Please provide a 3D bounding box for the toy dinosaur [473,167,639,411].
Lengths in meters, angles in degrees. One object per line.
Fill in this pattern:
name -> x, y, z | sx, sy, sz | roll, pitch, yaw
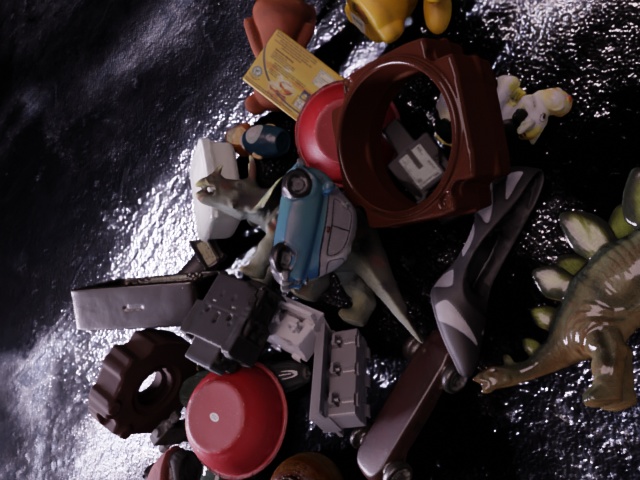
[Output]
toy dinosaur -> 0.355, 0.022, 0.530 | 0.471, 0.105, 0.199 | -33, 56, 16

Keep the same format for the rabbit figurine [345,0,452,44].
rabbit figurine -> 0.132, -0.385, 0.809 | 0.173, 0.121, 0.162 | -39, 58, -5

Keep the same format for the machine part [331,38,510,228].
machine part -> 0.111, -0.120, 0.646 | 0.202, 0.087, 0.201 | -11, 88, 48

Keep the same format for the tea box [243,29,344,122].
tea box -> -0.023, -0.235, 0.842 | 0.170, 0.068, 0.098 | 40, 100, 3

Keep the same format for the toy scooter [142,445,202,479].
toy scooter -> -0.238, 0.417, 0.825 | 0.135, 0.075, 0.184 | -22, 68, 28

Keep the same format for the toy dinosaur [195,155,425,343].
toy dinosaur -> 0.001, -0.003, 0.775 | 0.405, 0.131, 0.192 | 19, 80, 29

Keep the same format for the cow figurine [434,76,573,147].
cow figurine -> 0.229, -0.158, 0.693 | 0.168, 0.068, 0.098 | 19, 92, 40

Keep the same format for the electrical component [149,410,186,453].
electrical component -> -0.241, 0.309, 0.865 | 0.094, 0.063, 0.021 | -49, 55, 13

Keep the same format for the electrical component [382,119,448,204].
electrical component -> 0.133, -0.109, 0.740 | 0.075, 0.047, 0.119 | -43, 69, 16

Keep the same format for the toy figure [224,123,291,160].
toy figure -> -0.120, -0.176, 0.947 | 0.155, 0.057, 0.064 | 11, 44, 38

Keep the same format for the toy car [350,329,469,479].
toy car -> 0.112, 0.208, 0.665 | 0.202, 0.053, 0.089 | -60, 33, 2

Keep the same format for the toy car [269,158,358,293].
toy car -> -0.005, -0.014, 0.664 | 0.103, 0.109, 0.161 | 7, 72, -1

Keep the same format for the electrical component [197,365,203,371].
electrical component -> -0.158, 0.167, 0.852 | 0.102, 0.078, 0.045 | -26, 86, 19

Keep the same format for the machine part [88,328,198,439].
machine part -> -0.271, 0.226, 0.851 | 0.056, 0.179, 0.179 | 22, 88, 34

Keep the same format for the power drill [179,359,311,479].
power drill -> -0.117, 0.279, 0.783 | 0.232, 0.086, 0.207 | -7, 76, 32

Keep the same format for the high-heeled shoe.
high-heeled shoe -> 0.209, 0.029, 0.627 | 0.145, 0.086, 0.249 | -25, 50, 36

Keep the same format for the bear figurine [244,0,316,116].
bear figurine -> -0.068, -0.313, 0.934 | 0.120, 0.132, 0.195 | 1, 107, 3

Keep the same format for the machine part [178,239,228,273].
machine part -> -0.225, 0.053, 0.956 | 0.139, 0.039, 0.084 | -47, 63, 11

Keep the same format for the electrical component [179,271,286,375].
electrical component -> -0.126, 0.116, 0.742 | 0.115, 0.058, 0.134 | 9, 64, 41

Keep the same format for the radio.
radio -> -0.268, 0.096, 0.876 | 0.230, 0.131, 0.073 | -4, 94, 17
